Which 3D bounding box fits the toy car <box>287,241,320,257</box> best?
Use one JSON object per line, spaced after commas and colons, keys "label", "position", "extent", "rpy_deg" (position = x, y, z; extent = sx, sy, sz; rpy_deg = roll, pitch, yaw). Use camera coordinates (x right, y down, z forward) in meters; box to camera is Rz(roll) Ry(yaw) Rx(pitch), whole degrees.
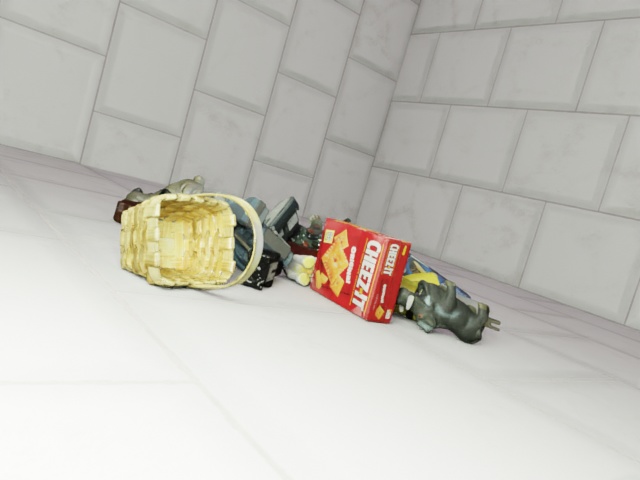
{"label": "toy car", "position": [-0.078, 0.030, 1.339], "extent": [0.202, 0.089, 0.053], "rpy_deg": [16, -7, 17]}

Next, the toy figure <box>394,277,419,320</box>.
{"label": "toy figure", "position": [0.161, 0.121, 1.161], "extent": [0.180, 0.082, 0.089], "rpy_deg": [23, 24, 1]}

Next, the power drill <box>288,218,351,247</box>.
{"label": "power drill", "position": [-0.003, -0.004, 1.397], "extent": [0.207, 0.086, 0.231], "rpy_deg": [-11, -40, 38]}

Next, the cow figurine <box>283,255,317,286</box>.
{"label": "cow figurine", "position": [-0.008, 0.072, 1.249], "extent": [0.167, 0.068, 0.098], "rpy_deg": [13, 0, -42]}

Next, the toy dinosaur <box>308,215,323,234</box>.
{"label": "toy dinosaur", "position": [0.035, 0.030, 1.600], "extent": [0.405, 0.131, 0.192], "rpy_deg": [22, 19, 10]}

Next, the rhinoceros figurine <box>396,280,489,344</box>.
{"label": "rhinoceros figurine", "position": [0.242, 0.141, 1.081], "extent": [0.190, 0.112, 0.073], "rpy_deg": [27, -12, -4]}

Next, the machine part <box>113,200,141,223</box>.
{"label": "machine part", "position": [-0.437, -0.060, 1.377], "extent": [0.179, 0.056, 0.179], "rpy_deg": [15, 6, -2]}

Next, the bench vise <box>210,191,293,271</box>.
{"label": "bench vise", "position": [-0.179, -0.007, 1.154], "extent": [0.223, 0.129, 0.241], "rpy_deg": [32, -28, -30]}

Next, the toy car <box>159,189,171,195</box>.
{"label": "toy car", "position": [-0.349, -0.042, 1.224], "extent": [0.103, 0.109, 0.162], "rpy_deg": [32, 10, -13]}

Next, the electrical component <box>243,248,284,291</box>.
{"label": "electrical component", "position": [-0.110, 0.053, 1.062], "extent": [0.048, 0.074, 0.119], "rpy_deg": [18, 9, 9]}

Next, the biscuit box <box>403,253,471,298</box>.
{"label": "biscuit box", "position": [0.304, 0.116, 1.434], "extent": [0.203, 0.059, 0.063], "rpy_deg": [35, 5, 0]}

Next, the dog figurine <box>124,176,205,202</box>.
{"label": "dog figurine", "position": [-0.436, -0.126, 1.506], "extent": [0.190, 0.172, 0.121], "rpy_deg": [22, -8, -19]}

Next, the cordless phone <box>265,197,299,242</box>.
{"label": "cordless phone", "position": [-0.156, -0.056, 1.311], "extent": [0.184, 0.088, 0.146], "rpy_deg": [17, 49, 22]}

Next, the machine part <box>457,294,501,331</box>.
{"label": "machine part", "position": [0.287, 0.154, 1.208], "extent": [0.244, 0.079, 0.079], "rpy_deg": [18, 5, 32]}
